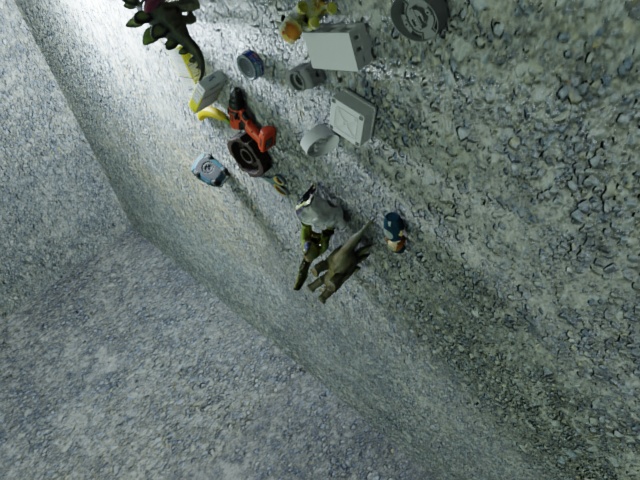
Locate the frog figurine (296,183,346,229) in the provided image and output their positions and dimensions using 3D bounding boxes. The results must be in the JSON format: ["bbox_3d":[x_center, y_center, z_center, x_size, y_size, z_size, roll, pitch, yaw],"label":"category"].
[{"bbox_3d":[0.005,-0.083,1.654,0.158,0.122,0.140,42,13,-18],"label":"frog figurine"}]

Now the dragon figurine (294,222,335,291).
[{"bbox_3d":[-0.034,0.060,1.690,0.122,0.239,0.416,17,21,7],"label":"dragon figurine"}]
